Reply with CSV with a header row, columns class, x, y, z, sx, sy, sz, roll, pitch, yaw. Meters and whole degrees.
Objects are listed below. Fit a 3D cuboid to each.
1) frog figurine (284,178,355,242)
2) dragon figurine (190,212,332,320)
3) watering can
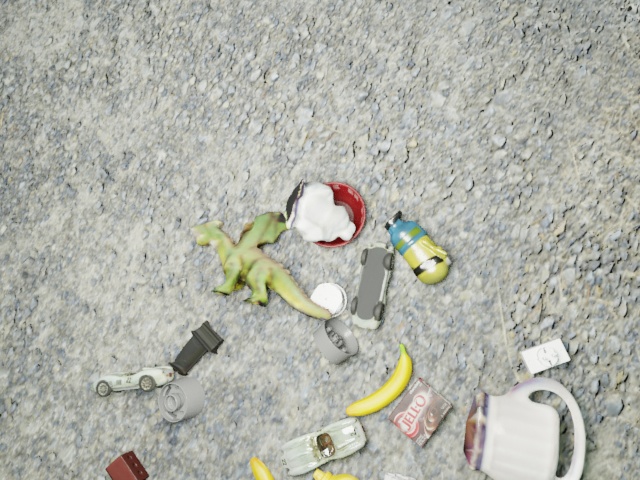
class,x,y,z,sx,sy,sz,roll,pitch,yaw
frog figurine,0.004,-0.059,1.180,0.159,0.139,0.121,19,-19,-20
dragon figurine,-0.136,0.039,1.235,0.411,0.246,0.120,11,-18,17
watering can,0.395,0.441,1.013,0.224,0.351,0.103,8,-10,16
